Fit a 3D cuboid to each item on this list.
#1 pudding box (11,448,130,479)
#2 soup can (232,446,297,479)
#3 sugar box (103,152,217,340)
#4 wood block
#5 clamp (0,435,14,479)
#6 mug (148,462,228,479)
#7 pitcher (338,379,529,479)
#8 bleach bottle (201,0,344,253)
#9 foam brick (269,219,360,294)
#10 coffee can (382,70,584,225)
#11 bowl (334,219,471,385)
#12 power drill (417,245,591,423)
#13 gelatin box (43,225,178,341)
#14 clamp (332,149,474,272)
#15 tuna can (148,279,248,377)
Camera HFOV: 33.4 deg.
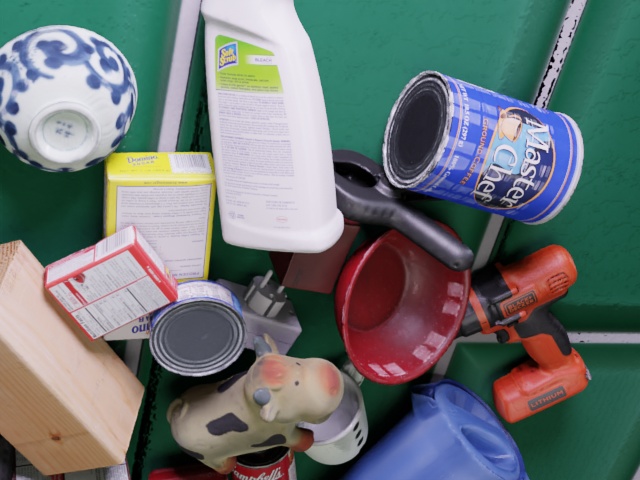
[{"bbox_3d":[-0.242,0.225,1.031,0.113,0.090,0.039,3,122,-19],"label":"pudding box"},{"bbox_3d":[-0.059,0.245,1.118,0.068,0.068,0.102,-12,128,-9],"label":"soup can"},{"bbox_3d":[-0.143,0.008,0.931,0.093,0.048,0.176,-1,129,-16],"label":"sugar box"},{"bbox_3d":[-0.250,0.108,0.926,0.091,0.090,0.206,-12,132,21],"label":"wood block"},{"bbox_3d":[-0.329,0.261,1.005,0.036,0.165,0.210,11,113,-42],"label":"clamp"},{"bbox_3d":[-0.133,0.278,1.115,0.081,0.093,0.117,-7,160,-6],"label":"mug"},{"bbox_3d":[0.100,0.280,1.155,0.243,0.149,0.144,-45,145,20],"label":"pitcher"},{"bbox_3d":[-0.038,-0.117,0.834,0.103,0.068,0.251,5,116,16],"label":"bleach bottle"},{"bbox_3d":[-0.006,0.001,0.966,0.052,0.051,0.078,10,122,-23],"label":"foam brick"},{"bbox_3d":[0.140,-0.078,0.921,0.140,0.103,0.103,14,120,-26],"label":"coffee can"},{"bbox_3d":[0.067,0.052,1.000,0.161,0.055,0.162,-14,112,-37],"label":"bowl"},{"bbox_3d":[0.193,0.107,1.104,0.184,0.057,0.187,-25,130,4],"label":"power drill"},{"bbox_3d":[-0.175,0.037,0.896,0.089,0.030,0.073,-25,128,9],"label":"gelatin box"},{"bbox_3d":[0.060,-0.030,0.925,0.171,0.120,0.039,11,124,-20],"label":"clamp"},{"bbox_3d":[-0.108,0.077,0.939,0.086,0.034,0.086,-6,125,-9],"label":"tuna can"}]
